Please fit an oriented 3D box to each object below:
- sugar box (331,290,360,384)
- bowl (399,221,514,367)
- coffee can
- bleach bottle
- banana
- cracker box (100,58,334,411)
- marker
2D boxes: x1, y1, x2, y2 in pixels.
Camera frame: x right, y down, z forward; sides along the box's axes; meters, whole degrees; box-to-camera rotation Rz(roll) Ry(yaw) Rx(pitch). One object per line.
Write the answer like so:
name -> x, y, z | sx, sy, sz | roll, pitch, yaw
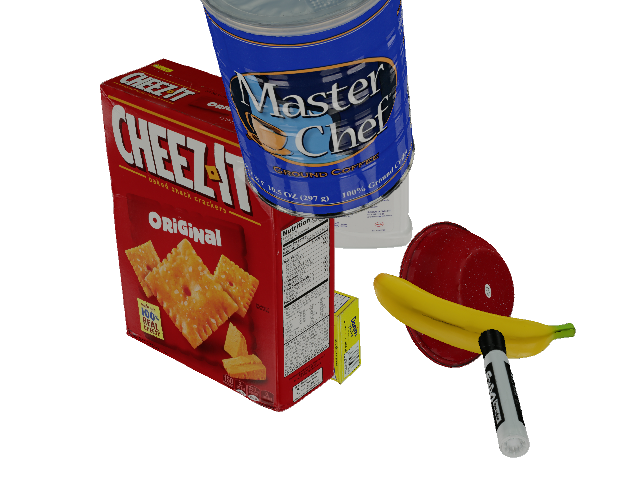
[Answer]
sugar box -> -0.042, 0.083, 1.152 | 0.176, 0.093, 0.048 | 19, 38, 31
bowl -> 0.160, 0.057, 1.156 | 0.161, 0.162, 0.055 | 0, -6, -41
coffee can -> -0.004, -0.095, 0.579 | 0.103, 0.102, 0.140 | 0, -39, 9
bleach bottle -> 0.045, -0.114, 1.045 | 0.102, 0.251, 0.068 | -1, 31, -4
banana -> 0.118, 0.069, 0.939 | 0.198, 0.037, 0.069 | 16, 14, 31
cracker box -> -0.073, -0.003, 0.760 | 0.164, 0.214, 0.072 | 22, 37, 33
marker -> 0.121, 0.098, 0.714 | 0.020, 0.020, 0.121 | 0, 30, 1
